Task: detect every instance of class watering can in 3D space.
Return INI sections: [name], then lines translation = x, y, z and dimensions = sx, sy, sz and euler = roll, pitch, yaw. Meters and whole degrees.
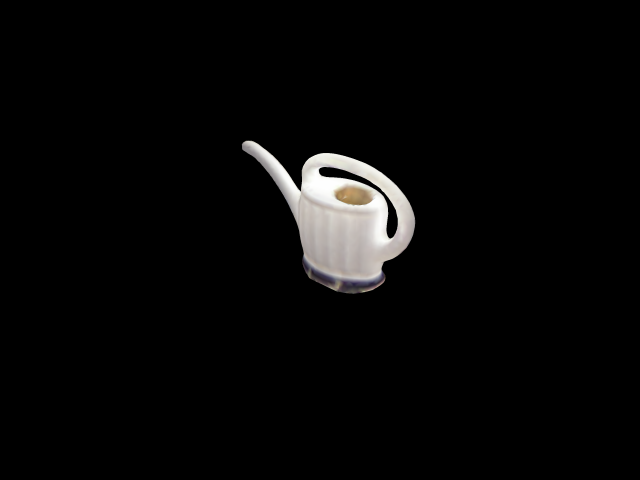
[watering can]
translation = 0.003, -0.043, 0.850
dimensions = 0.350, 0.220, 0.105
euler = 22, 35, 36
